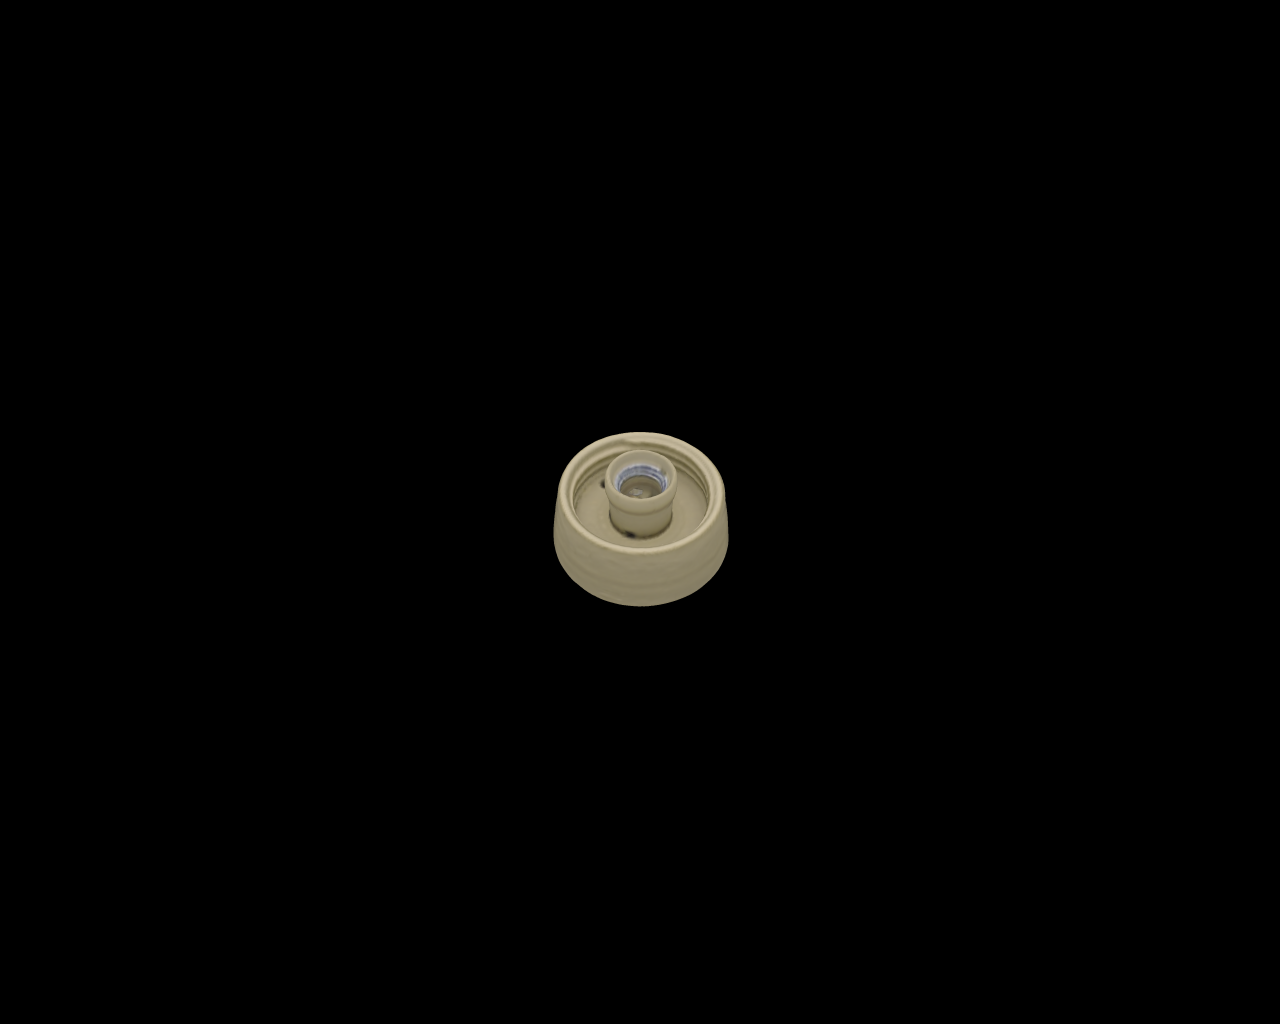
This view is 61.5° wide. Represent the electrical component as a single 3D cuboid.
[{"bbox_3d":[0.001,-0.003,0.650,0.108,0.108,0.060,0,-41,0],"label":"electrical component"}]
